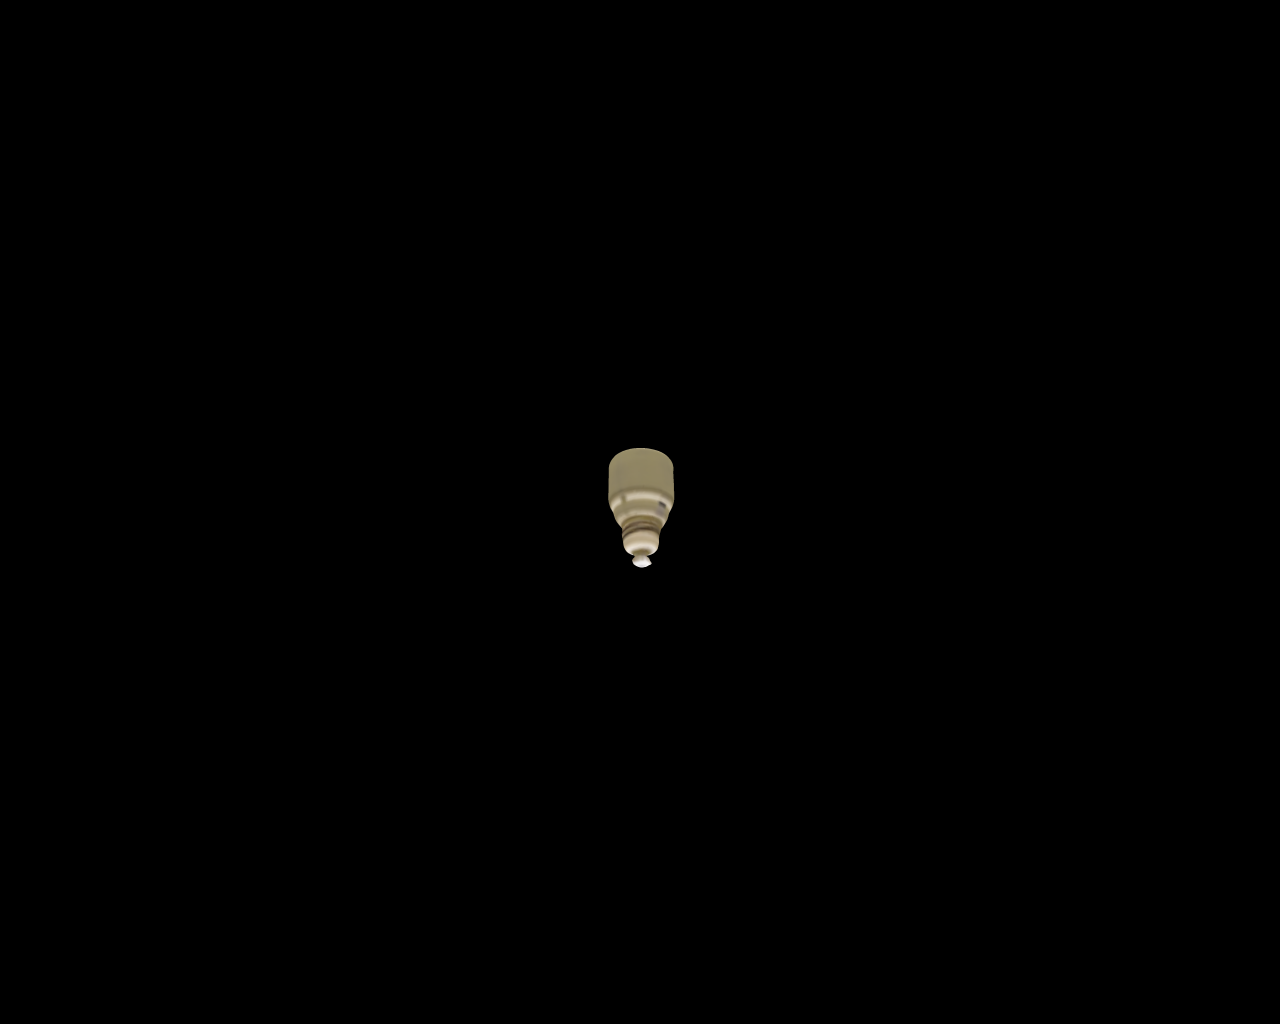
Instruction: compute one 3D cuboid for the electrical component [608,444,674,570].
[{"bbox_3d":[0.001,-0.003,0.650,0.040,0.078,0.040,0,-28,0],"label":"electrical component"}]
